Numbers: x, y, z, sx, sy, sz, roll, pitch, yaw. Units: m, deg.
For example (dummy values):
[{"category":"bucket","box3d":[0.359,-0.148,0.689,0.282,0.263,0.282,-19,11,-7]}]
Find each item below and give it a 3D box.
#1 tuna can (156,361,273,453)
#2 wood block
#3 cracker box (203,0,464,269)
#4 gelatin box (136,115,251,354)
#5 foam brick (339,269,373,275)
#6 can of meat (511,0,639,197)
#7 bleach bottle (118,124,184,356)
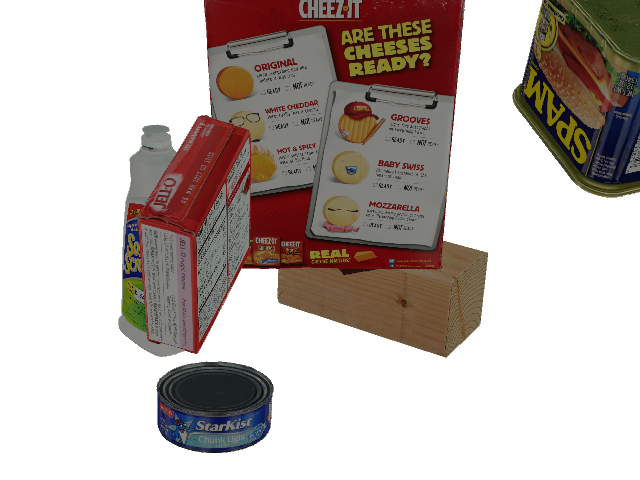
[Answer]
[{"category":"tuna can","box3d":[-0.078,0.122,0.789,0.086,0.034,0.086,3,18,-1]},{"category":"wood block","box3d":[0.063,0.041,1.146,0.206,0.091,0.090,17,29,28]},{"category":"cracker box","box3d":[0.009,-0.083,0.741,0.164,0.214,0.072,0,35,1]},{"category":"gelatin box","box3d":[-0.059,-0.002,0.507,0.030,0.089,0.073,15,47,10]},{"category":"foam brick","box3d":[0.035,-0.019,0.932,0.053,0.078,0.051,-10,29,-17]},{"category":"can of meat","box3d":[0.151,-0.088,0.565,0.057,0.084,0.102,-12,48,-16]},{"category":"bleach bottle","box3d":[-0.179,-0.004,1.159,0.067,0.251,0.103,-18,31,-36]}]
